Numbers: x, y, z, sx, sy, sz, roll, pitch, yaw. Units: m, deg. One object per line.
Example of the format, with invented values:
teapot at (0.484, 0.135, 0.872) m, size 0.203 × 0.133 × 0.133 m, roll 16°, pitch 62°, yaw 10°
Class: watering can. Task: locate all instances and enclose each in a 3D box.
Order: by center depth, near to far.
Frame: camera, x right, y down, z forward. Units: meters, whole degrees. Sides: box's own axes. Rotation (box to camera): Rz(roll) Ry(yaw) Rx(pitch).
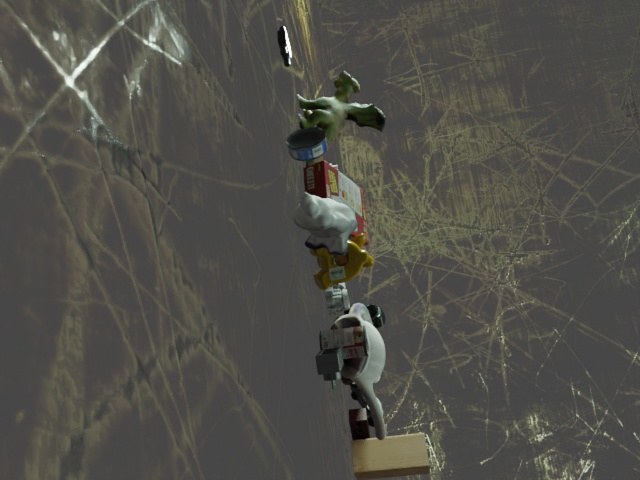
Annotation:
watering can at (0.111, 0.325, 1.318) m, size 0.221 × 0.103 × 0.354 m, roll 36°, pitch 43°, yaw -57°

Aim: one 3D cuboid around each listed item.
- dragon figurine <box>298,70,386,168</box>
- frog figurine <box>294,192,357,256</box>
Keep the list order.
dragon figurine at (0.064, -0.335, 1.446) m, size 0.119 × 0.243 × 0.420 m, roll 82°, pitch 2°, yaw -53°
frog figurine at (0.003, -0.054, 1.067) m, size 0.139 × 0.123 × 0.156 m, roll 39°, pitch -18°, yaw 46°
